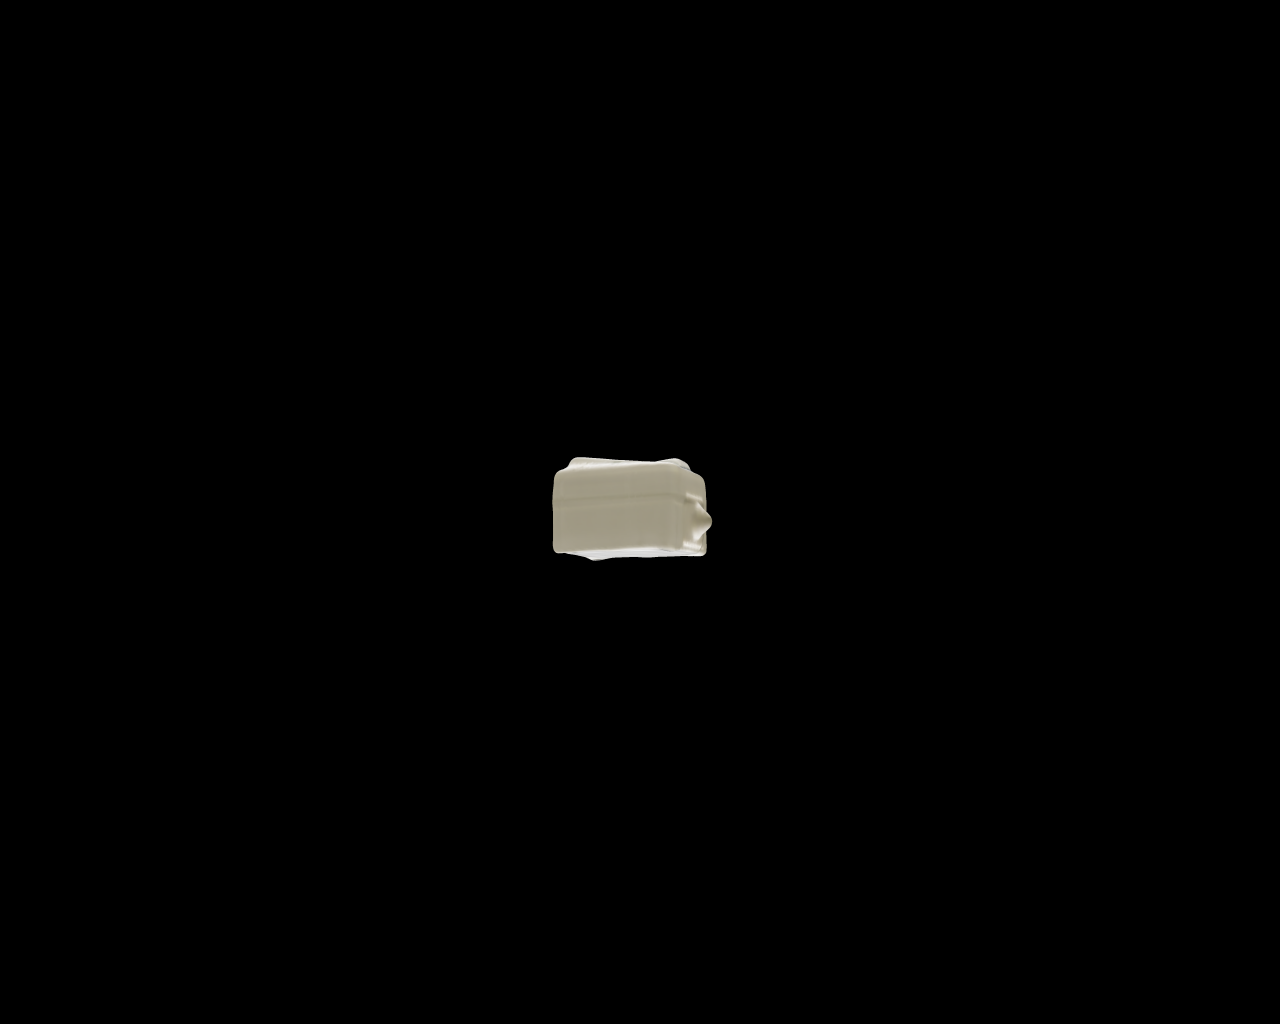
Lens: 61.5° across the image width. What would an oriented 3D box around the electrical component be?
[{"bbox_3d":[0.001,-0.003,0.650,0.096,0.061,0.062,-3,-7,22],"label":"electrical component"}]
